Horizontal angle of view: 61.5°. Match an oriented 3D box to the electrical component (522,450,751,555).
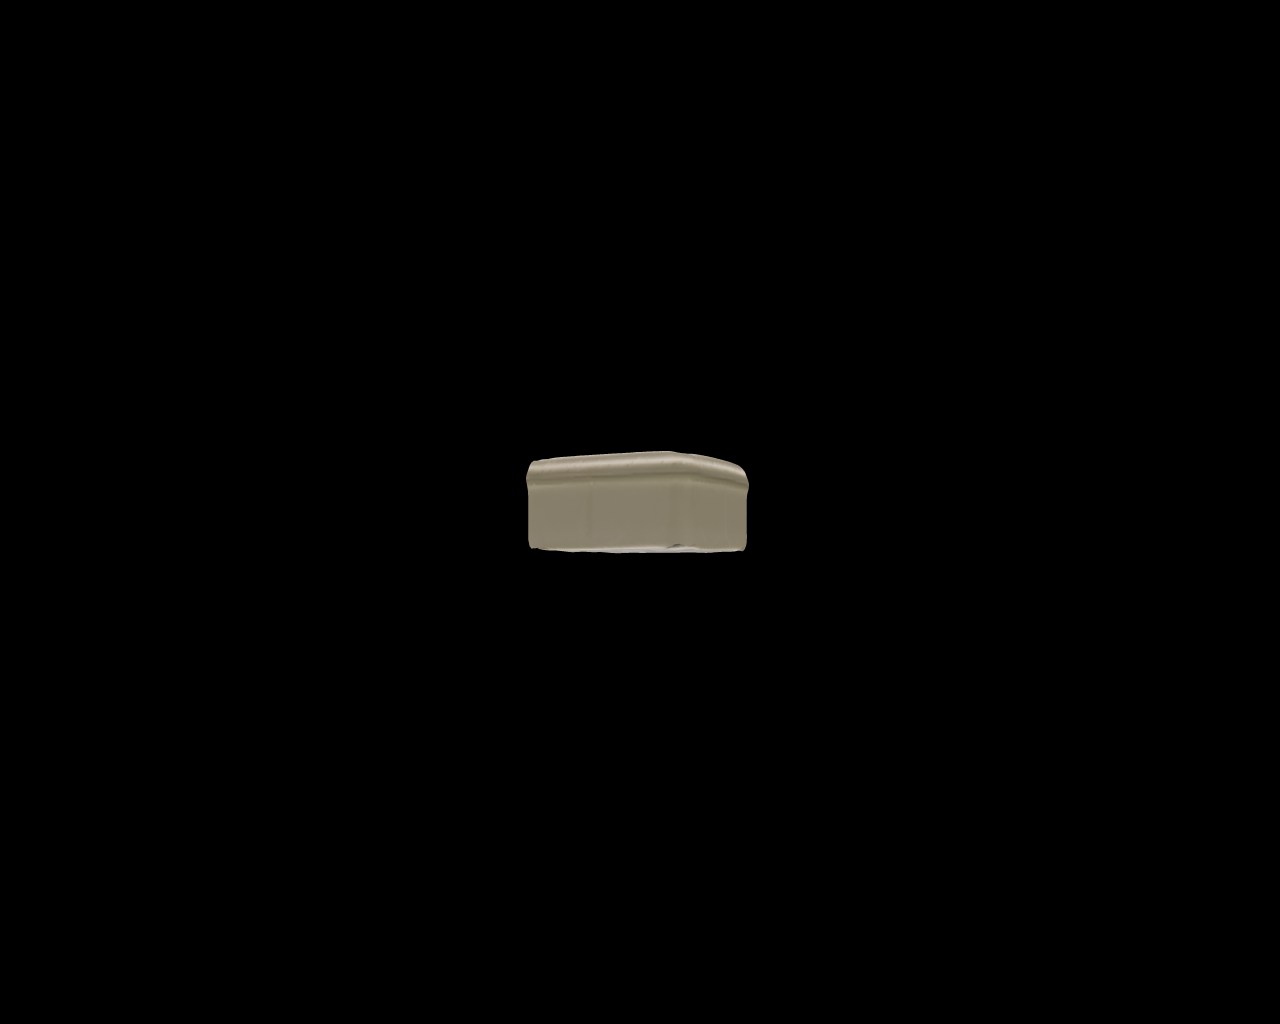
[{"bbox_3d":[0.001,-0.003,0.650,0.109,0.056,0.109,-1,-3,24],"label":"electrical component"}]
